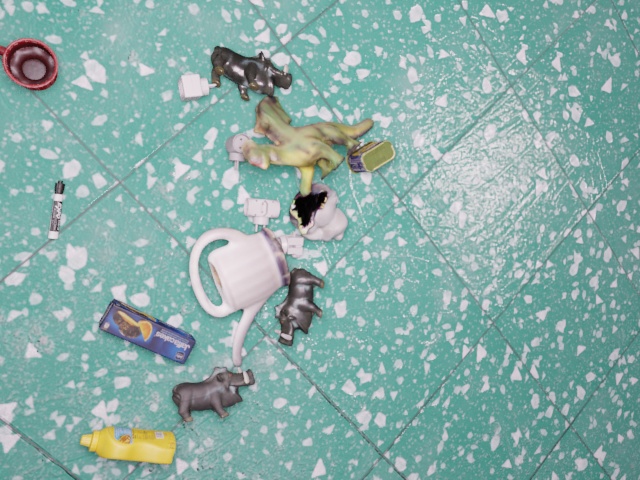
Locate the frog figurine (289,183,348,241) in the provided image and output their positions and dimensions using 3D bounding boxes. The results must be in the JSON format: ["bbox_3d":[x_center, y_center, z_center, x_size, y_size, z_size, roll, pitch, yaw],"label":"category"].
[{"bbox_3d":[0.004,-0.064,1.270,0.158,0.123,0.138,20,85,-59],"label":"frog figurine"}]

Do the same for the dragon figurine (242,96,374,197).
[{"bbox_3d":[-0.038,-0.256,1.204,0.242,0.120,0.419,41,45,-4],"label":"dragon figurine"}]

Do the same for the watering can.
[{"bbox_3d":[-0.169,0.115,1.200,0.226,0.105,0.341,-25,116,-19],"label":"watering can"}]
